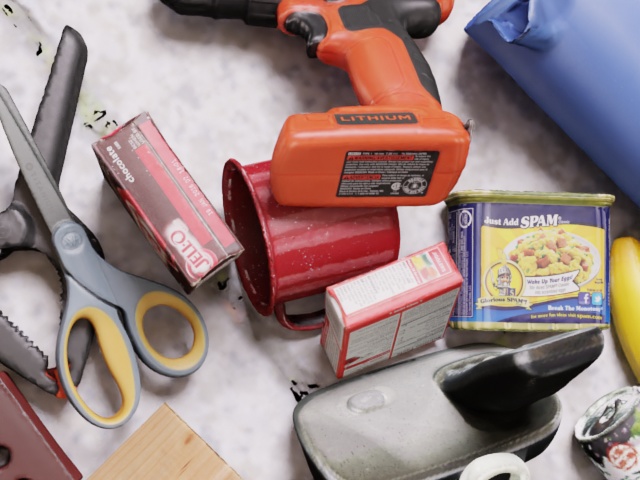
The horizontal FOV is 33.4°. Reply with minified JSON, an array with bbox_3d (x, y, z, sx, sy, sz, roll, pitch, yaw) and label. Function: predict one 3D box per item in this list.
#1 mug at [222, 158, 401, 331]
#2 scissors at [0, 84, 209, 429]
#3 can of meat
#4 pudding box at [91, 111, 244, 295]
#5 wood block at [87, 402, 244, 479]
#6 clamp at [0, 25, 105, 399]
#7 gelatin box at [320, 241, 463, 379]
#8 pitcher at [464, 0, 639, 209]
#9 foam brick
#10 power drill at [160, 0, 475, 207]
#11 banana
[{"bbox_3d":[-0.004,0.001,0.625,0.081,0.093,0.117,-13,117,-16],"label":"mug"},{"bbox_3d":[-0.120,0.004,0.601,0.096,0.016,0.202,-11,92,-22],"label":"scissors"},{"bbox_3d":[0.128,0.014,0.657,0.102,0.057,0.084,1,86,-9],"label":"can of meat"},{"bbox_3d":[-0.084,-0.017,0.592,0.039,0.113,0.090,-34,90,-8],"label":"pudding box"},{"bbox_3d":[-0.115,0.200,0.562,0.206,0.090,0.090,-45,121,-12],"label":"wood block"},{"bbox_3d":[-0.192,-0.006,0.610,0.164,0.036,0.210,-15,89,-11],"label":"clamp"},{"bbox_3d":[0.039,0.042,0.621,0.073,0.089,0.030,-21,67,-12],"label":"gelatin box"},{"bbox_3d":[0.219,-0.094,0.657,0.149,0.145,0.243,-43,96,1],"label":"pitcher"},{"bbox_3d":[-0.176,0.119,0.593,0.053,0.051,0.078,-37,91,-12],"label":"foam brick"},{"bbox_3d":[0.000,-0.104,0.604,0.184,0.057,0.187,-2,51,-9],"label":"power drill"},{"bbox_3d":[0.239,0.089,0.681,0.198,0.037,0.069,48,60,-4],"label":"banana"}]
